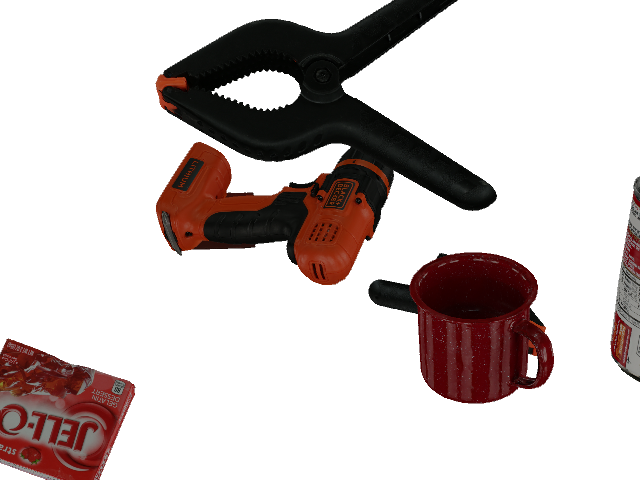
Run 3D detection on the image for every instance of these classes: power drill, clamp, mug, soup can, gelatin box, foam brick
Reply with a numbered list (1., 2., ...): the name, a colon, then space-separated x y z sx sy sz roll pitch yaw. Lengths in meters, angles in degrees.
1. power drill: -0.034 -0.044 0.924 0.188 0.057 0.184 4 43 23
2. clamp: 0.145 0.059 1.031 0.172 0.039 0.120 24 36 28
3. mug: 0.123 0.071 0.791 0.117 0.081 0.093 24 42 39
4. soup can: 0.193 0.021 0.563 0.068 0.102 0.068 1 25 0
5. gelatin box: -0.173 0.113 0.683 0.089 0.073 0.030 20 -22 0
6. clamp: 0.007 -0.085 0.655 0.210 0.164 0.036 -8 -21 -5
7. foam brick: -0.118 -0.024 1.289 0.078 0.053 0.051 -2 27 1
